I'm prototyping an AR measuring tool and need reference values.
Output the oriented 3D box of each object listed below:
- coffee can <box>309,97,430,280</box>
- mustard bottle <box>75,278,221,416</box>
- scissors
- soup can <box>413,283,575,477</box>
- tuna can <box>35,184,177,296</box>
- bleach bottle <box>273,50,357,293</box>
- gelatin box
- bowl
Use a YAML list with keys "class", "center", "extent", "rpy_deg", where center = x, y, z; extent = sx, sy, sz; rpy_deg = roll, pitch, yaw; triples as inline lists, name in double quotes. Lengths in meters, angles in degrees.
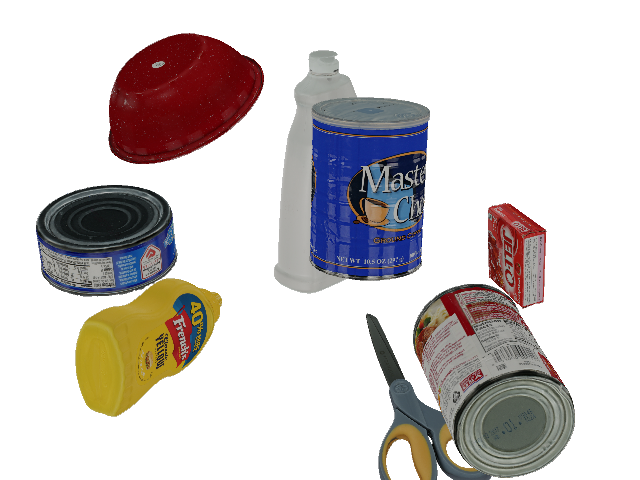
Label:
- class: "coffee can"
  center: [0.042, -0.048, 0.943]
  extent: [0.103, 0.140, 0.103]
  rpy_deg: [1, 19, -1]
- class: "mustard bottle"
  center: [-0.155, 0.090, 1.038]
  extent: [0.058, 0.096, 0.191]
  rpy_deg: [11, 22, 26]
- class: "scissors"
  center: [0.084, 0.125, 0.839]
  extent: [0.096, 0.016, 0.201]
  rpy_deg: [-2, 39, 4]
- class: "soup can"
  center: [0.096, 0.077, 0.605]
  extent: [0.068, 0.068, 0.102]
  rpy_deg: [0, 25, -8]
- class: "tuna can"
  center: [-0.134, -0.002, 0.670]
  extent: [0.086, 0.034, 0.086]
  rpy_deg: [-1, 30, 0]
- class: "bleach bottle"
  center: [-0.002, -0.076, 1.144]
  extent: [0.068, 0.251, 0.102]
  rpy_deg: [22, 33, 40]
- class: "gelatin box"
  center: [0.205, 0.015, 1.124]
  extent: [0.030, 0.089, 0.073]
  rpy_deg: [-14, 30, -16]
- class: "bowl"
  center: [-0.137, -0.143, 0.990]
  extent: [0.162, 0.055, 0.162]
  rpy_deg: [-17, 38, 14]
